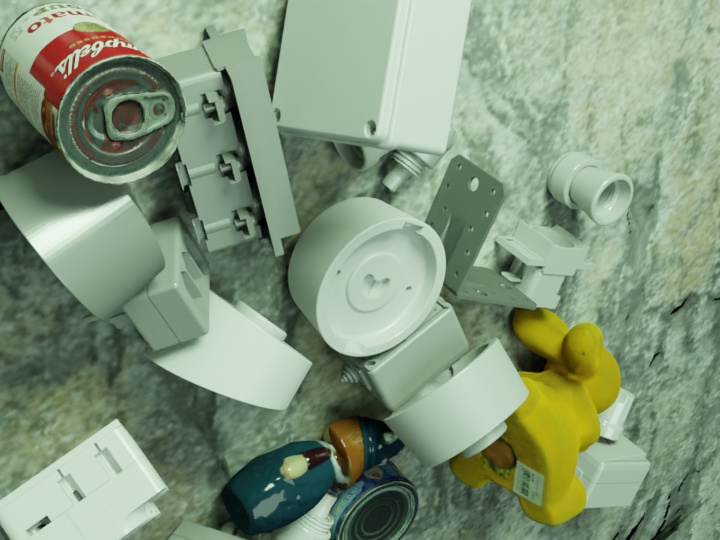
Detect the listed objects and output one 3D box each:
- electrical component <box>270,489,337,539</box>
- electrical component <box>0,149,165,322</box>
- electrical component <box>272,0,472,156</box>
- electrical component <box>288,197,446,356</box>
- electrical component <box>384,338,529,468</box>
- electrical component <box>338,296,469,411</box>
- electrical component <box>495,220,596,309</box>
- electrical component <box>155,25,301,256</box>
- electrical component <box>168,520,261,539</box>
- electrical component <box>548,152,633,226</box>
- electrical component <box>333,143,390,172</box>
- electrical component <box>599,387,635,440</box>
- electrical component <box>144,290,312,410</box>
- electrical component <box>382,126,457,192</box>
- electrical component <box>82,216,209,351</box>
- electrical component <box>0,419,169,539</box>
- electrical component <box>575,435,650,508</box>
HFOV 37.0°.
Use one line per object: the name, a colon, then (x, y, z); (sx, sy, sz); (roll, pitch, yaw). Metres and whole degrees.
electrical component: (-0.042, 0.205, 0.874); (0.043, 0.043, 0.062); (27, 98, -44)
electrical component: (-0.158, -0.021, 0.607); (0.064, 0.099, 0.099); (-39, 134, -20)
electrical component: (0.005, -0.128, 0.639); (0.056, 0.109, 0.108); (4, 98, -42)
electrical component: (0.000, 0.000, 0.764); (0.108, 0.060, 0.108); (-19, 127, -27)
electrical component: (0.079, 0.107, 0.823); (0.108, 0.060, 0.108); (-36, 178, -2)
electrical component: (0.026, 0.060, 0.821); (0.096, 0.062, 0.061); (-38, 133, -12)
electrical component: (0.149, -0.003, 0.888); (0.081, 0.042, 0.063); (4, 118, -38)
electrical component: (-0.082, -0.074, 0.650); (0.063, 0.078, 0.121); (-18, 128, -9)
electrical component: (-0.099, 0.219, 0.826); (0.075, 0.083, 0.047); (-53, 152, -57)
electrical component: (0.185, -0.066, 0.865); (0.045, 0.055, 0.045); (-19, 127, -27)
electrical component: (0.009, -0.094, 0.728); (0.046, 0.040, 0.040); (-33, 132, -22)
electrical component: (0.243, 0.137, 1.049); (0.040, 0.040, 0.046); (15, 101, -42)
electrical component: (-0.084, 0.056, 0.714); (0.064, 0.099, 0.099); (-54, 135, -4)
electrical component: (0.039, -0.082, 0.761); (0.061, 0.035, 0.035); (-51, 134, 5)
electrical component: (-0.138, 0.014, 0.673); (0.077, 0.065, 0.047); (-18, 133, 9)
electrical component: (-0.211, 0.178, 0.679); (0.186, 0.060, 0.105); (-35, 175, -14)
electrical component: (0.229, 0.192, 1.055); (0.096, 0.062, 0.061); (8, 112, -40)
